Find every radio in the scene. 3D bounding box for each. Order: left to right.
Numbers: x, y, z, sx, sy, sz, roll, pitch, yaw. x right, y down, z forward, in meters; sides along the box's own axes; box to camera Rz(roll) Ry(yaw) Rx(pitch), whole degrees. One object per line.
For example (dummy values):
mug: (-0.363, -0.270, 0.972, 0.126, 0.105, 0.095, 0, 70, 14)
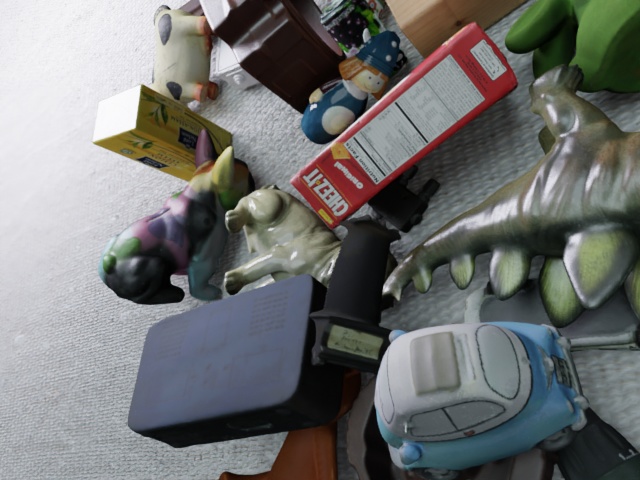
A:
radio: (-0.086, 0.128, 0.546, 0.230, 0.073, 0.131, -20, 48, 28)

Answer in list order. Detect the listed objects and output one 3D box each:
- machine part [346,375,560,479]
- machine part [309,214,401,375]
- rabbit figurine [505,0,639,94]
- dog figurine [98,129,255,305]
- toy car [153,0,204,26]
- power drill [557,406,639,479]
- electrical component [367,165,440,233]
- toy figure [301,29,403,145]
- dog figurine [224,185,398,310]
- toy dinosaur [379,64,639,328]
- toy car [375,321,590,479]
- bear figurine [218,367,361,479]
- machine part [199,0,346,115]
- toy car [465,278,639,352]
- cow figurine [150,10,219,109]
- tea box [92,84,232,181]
machine part: (0.108, 0.175, 0.457, 0.179, 0.056, 0.179, -24, 48, 29)
machine part: (0.037, 0.048, 0.485, 0.039, 0.084, 0.139, 149, 131, -70)
rabbit figurine: (0.262, -0.209, 0.498, 0.159, 0.121, 0.170, -38, 40, 28)
dog figurine: (-0.180, -0.034, 0.709, 0.109, 0.191, 0.219, 34, 113, 43)
toy car: (-0.174, -0.354, 0.838, 0.202, 0.089, 0.053, -16, 73, 32)
power drill: (0.198, 0.256, 0.422, 0.207, 0.086, 0.232, -48, 49, 7)
electrical component: (0.089, -0.039, 0.608, 0.094, 0.021, 0.063, -52, 55, 12)
toy figure: (0.038, -0.172, 0.619, 0.154, 0.064, 0.058, -41, 67, 40)
dog figurine: (0.000, 0.001, 0.627, 0.191, 0.121, 0.172, -7, 76, 19)
toy dinosaur: (0.219, -0.037, 0.416, 0.472, 0.105, 0.198, -24, 55, 39)
toy car: (0.100, 0.109, 0.394, 0.162, 0.102, 0.109, -23, 50, 32)
bear figurine: (-0.023, 0.198, 0.559, 0.120, 0.132, 0.195, 2, 84, 62)
machine part: (-0.055, -0.271, 0.662, 0.087, 0.201, 0.201, -36, 59, 20)
toy car: (0.226, 0.061, 0.465, 0.202, 0.056, 0.073, -13, 63, 31)
cow figurine: (-0.224, -0.250, 0.825, 0.127, 0.085, 0.194, 16, 115, 11)
tea box: (-0.218, -0.145, 0.762, 0.098, 0.169, 0.068, -8, 74, 35)
